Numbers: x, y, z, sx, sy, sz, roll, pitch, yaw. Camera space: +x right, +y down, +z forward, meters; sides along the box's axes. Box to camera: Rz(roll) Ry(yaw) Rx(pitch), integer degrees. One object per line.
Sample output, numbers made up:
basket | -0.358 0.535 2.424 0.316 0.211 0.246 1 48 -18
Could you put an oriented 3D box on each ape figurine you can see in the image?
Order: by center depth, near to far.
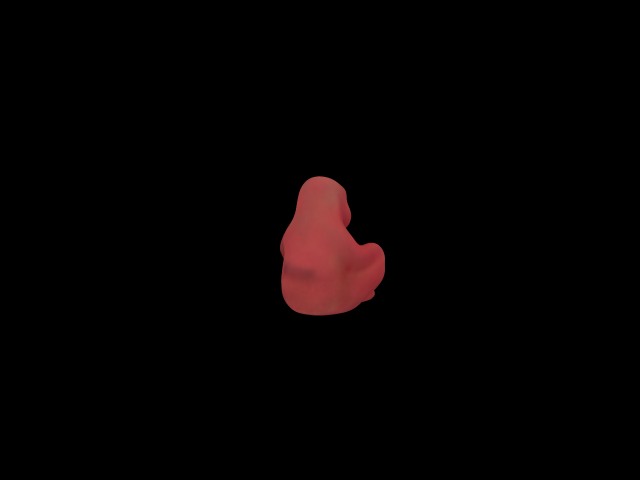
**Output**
ape figurine | 0.004 0.001 0.400 0.077 0.092 0.076 11 17 38
